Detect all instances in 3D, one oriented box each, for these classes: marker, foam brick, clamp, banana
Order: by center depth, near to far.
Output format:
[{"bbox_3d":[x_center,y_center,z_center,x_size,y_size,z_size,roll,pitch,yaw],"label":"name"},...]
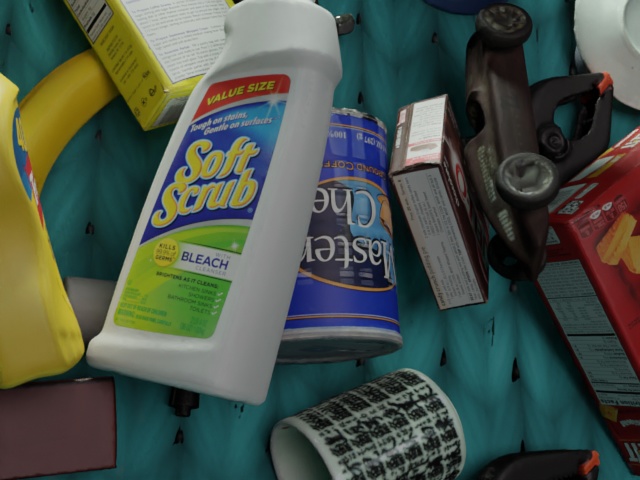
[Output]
[{"bbox_3d":[-0.157,0.107,0.598,0.078,0.053,0.051,-2,77,-23],"label":"foam brick"},{"bbox_3d":[-0.162,-0.055,0.651,0.069,0.037,0.197,37,65,-36],"label":"banana"},{"bbox_3d":[-0.078,0.050,0.666,0.020,0.020,0.121,12,72,-21],"label":"marker"},{"bbox_3d":[0.108,0.199,0.694,0.209,0.036,0.164,-45,105,-27],"label":"clamp"},{"bbox_3d":[0.169,-0.057,0.793,0.171,0.039,0.120,-37,99,-20],"label":"clamp"}]

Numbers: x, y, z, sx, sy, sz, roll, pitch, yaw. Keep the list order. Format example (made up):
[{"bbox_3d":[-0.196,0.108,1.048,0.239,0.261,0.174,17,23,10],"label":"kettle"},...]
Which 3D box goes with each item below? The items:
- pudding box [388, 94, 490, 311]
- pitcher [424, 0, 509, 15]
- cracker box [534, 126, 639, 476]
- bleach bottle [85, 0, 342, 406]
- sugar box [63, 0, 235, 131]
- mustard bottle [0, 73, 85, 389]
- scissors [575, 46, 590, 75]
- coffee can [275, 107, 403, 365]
[{"bbox_3d":[0.081,-0.024,0.698,0.090,0.039,0.113,-78,148,-54],"label":"pudding box"},{"bbox_3d":[0.135,-0.254,0.716,0.149,0.243,0.145,-41,97,-20],"label":"pitcher"},{"bbox_3d":[0.252,0.038,0.767,0.164,0.072,0.213,-34,101,-27],"label":"cracker box"},{"bbox_3d":[-0.050,-0.040,0.602,0.068,0.103,0.251,32,69,-62],"label":"bleach bottle"},{"bbox_3d":[-0.113,-0.158,0.669,0.093,0.048,0.176,-22,73,-45],"label":"sugar box"},{"bbox_3d":[-0.174,-0.023,0.558,0.058,0.096,0.191,-15,97,-14],"label":"mustard bottle"},{"bbox_3d":[0.232,-0.200,0.871,0.096,0.016,0.202,-12,81,-26],"label":"scissors"},{"bbox_3d":[-0.004,0.001,0.664,0.102,0.103,0.140,3,75,-23],"label":"coffee can"}]
